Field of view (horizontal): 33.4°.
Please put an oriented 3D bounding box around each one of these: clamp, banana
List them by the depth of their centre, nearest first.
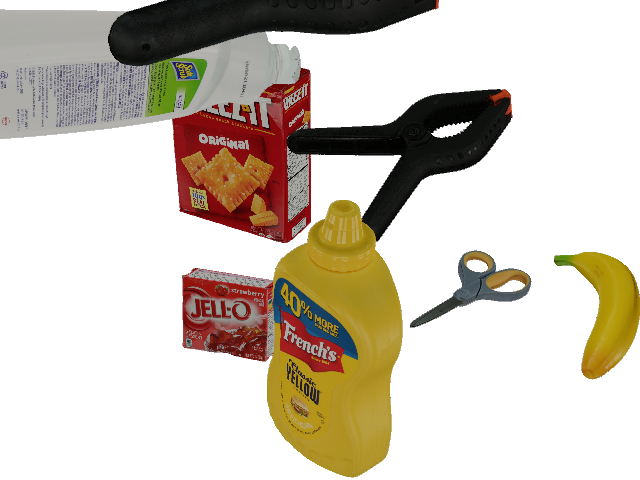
[{"bbox_3d":[-0.025,-0.118,0.517,0.171,0.039,0.120,-2,40,2],"label":"clamp"},{"bbox_3d":[0.088,-0.079,0.984,0.210,0.165,0.036,-20,-43,-5],"label":"clamp"},{"bbox_3d":[0.270,0.062,1.014,0.070,0.037,0.197,-28,23,19],"label":"banana"}]

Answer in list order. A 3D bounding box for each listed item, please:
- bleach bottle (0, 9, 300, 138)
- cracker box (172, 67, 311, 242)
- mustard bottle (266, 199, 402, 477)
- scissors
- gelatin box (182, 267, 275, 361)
[{"bbox_3d":[-0.140,-0.125,0.803,0.250,0.068,0.103,-4,-36,-17],"label":"bleach bottle"},{"bbox_3d":[-0.097,-0.116,1.300,0.164,0.214,0.072,18,38,24],"label":"cracker box"},{"bbox_3d":[0.009,0.057,0.681,0.058,0.192,0.096,-24,45,-33],"label":"mustard bottle"},{"bbox_3d":[0.157,0.053,1.229,0.201,0.016,0.096,-10,39,-33],"label":"scissors"},{"bbox_3d":[-0.086,0.069,1.003,0.089,0.073,0.030,8,18,19],"label":"gelatin box"}]
